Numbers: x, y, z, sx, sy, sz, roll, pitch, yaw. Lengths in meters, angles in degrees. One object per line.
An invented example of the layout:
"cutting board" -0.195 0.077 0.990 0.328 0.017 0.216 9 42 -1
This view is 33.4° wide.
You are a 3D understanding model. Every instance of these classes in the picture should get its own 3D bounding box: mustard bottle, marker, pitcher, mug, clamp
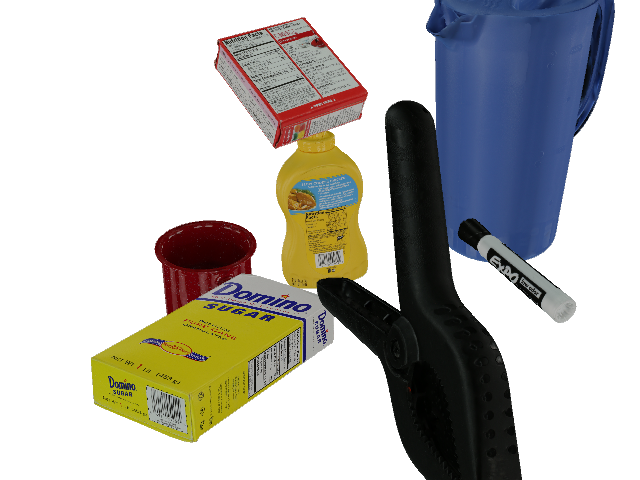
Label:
"mustard bottle" 0.000 -0.044 1.181 0.096 0.192 0.058 -9 25 -10
"marker" 0.136 0.018 0.758 0.020 0.020 0.121 0 29 -32
"pitcher" 0.169 -0.109 0.926 0.149 0.243 0.145 6 33 12
"mug" -0.098 0.044 0.985 0.093 0.081 0.117 -18 35 -27
"clamp" 0.055 0.044 0.546 0.036 0.165 0.210 -6 46 -21

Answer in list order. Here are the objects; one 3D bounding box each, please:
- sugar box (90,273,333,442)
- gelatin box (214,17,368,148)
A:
"sugar box" -0.074 0.080 0.791 0.093 0.048 0.175 15 30 30
"gelatin box" -0.022 -0.112 0.749 0.073 0.089 0.030 -22 -30 -27
